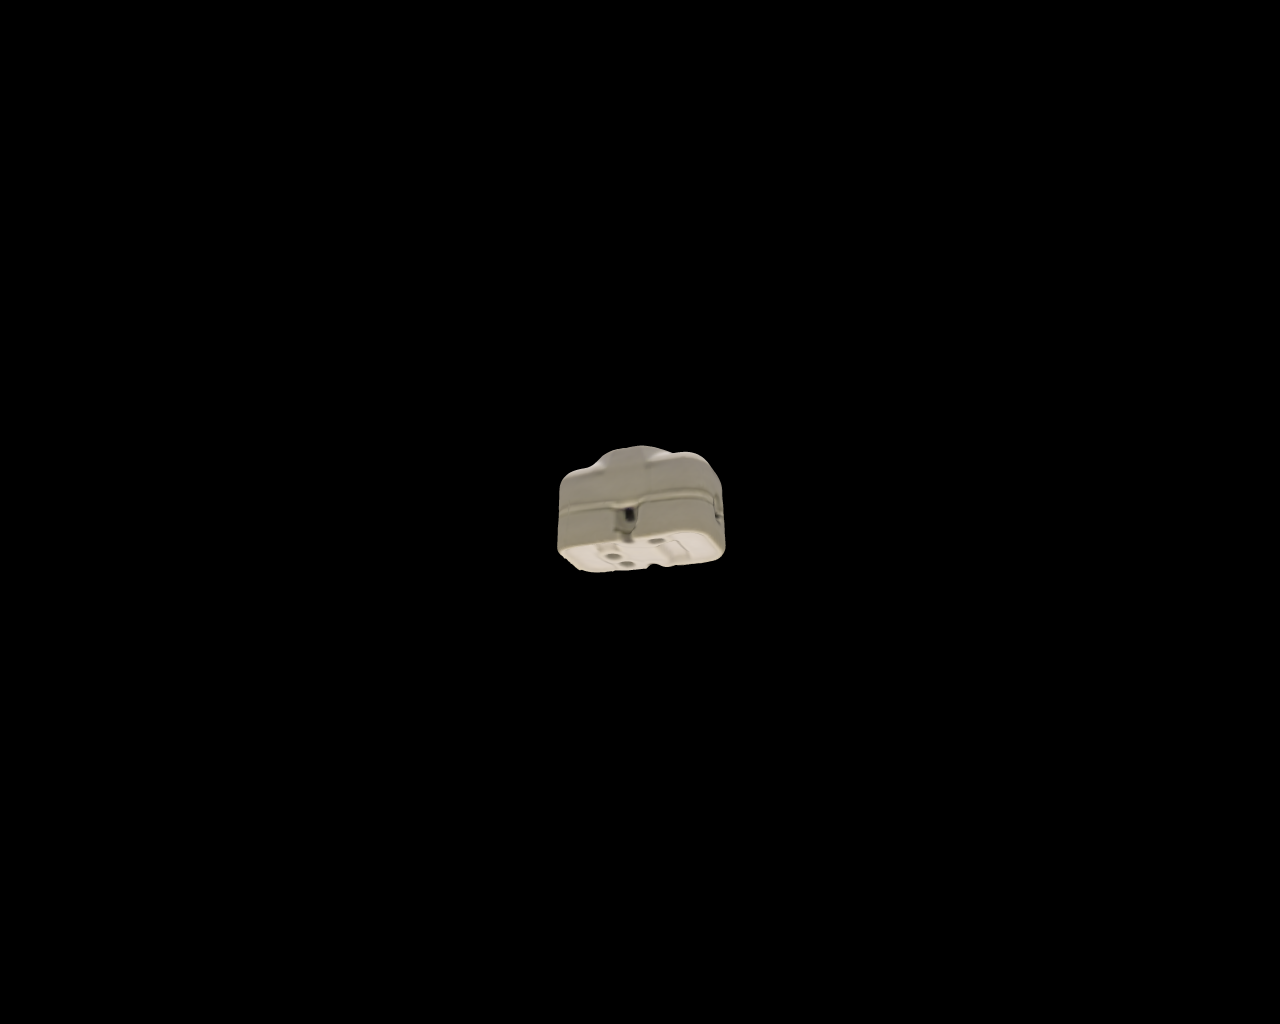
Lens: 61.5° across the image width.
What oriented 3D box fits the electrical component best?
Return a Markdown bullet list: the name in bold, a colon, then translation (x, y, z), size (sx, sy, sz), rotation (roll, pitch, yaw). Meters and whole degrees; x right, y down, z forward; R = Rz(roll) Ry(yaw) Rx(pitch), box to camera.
- **electrical component**: translation (0.001, -0.003, 0.650), size (0.095, 0.059, 0.053), rotation (-8, -24, 18)
